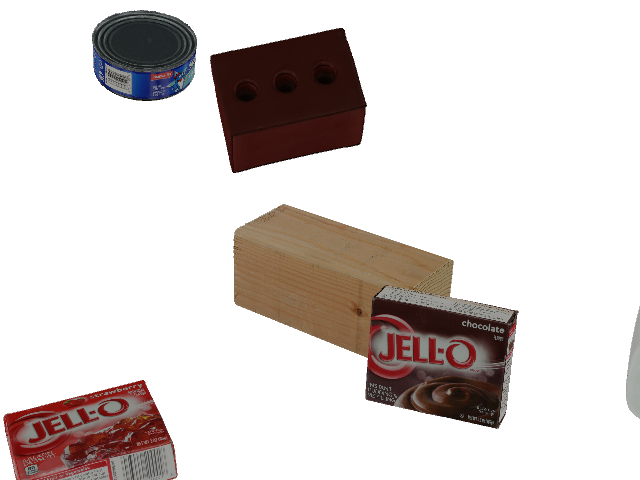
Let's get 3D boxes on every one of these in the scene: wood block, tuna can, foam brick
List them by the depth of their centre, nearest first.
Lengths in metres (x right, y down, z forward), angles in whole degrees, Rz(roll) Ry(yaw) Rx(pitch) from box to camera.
[{"bbox_3d":[-0.019,-0.078,0.599,0.078,0.053,0.051,-14,-18,-5],"label":"foam brick"},{"bbox_3d":[-0.146,-0.154,0.888,0.086,0.034,0.086,5,44,-5],"label":"tuna can"},{"bbox_3d":[0.019,0.043,1.078,0.206,0.091,0.090,20,32,30],"label":"wood block"}]

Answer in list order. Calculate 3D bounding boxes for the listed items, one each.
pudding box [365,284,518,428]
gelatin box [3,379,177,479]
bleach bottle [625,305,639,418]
[{"bbox_3d":[0.094,0.090,0.841,0.114,0.090,0.039,9,21,17],"label":"pudding box"},{"bbox_3d":[-0.137,0.120,0.629,0.089,0.030,0.073,-12,26,-18],"label":"gelatin box"},{"bbox_3d":[0.281,0.055,0.760,0.103,0.068,0.250,11,22,19],"label":"bleach bottle"}]
